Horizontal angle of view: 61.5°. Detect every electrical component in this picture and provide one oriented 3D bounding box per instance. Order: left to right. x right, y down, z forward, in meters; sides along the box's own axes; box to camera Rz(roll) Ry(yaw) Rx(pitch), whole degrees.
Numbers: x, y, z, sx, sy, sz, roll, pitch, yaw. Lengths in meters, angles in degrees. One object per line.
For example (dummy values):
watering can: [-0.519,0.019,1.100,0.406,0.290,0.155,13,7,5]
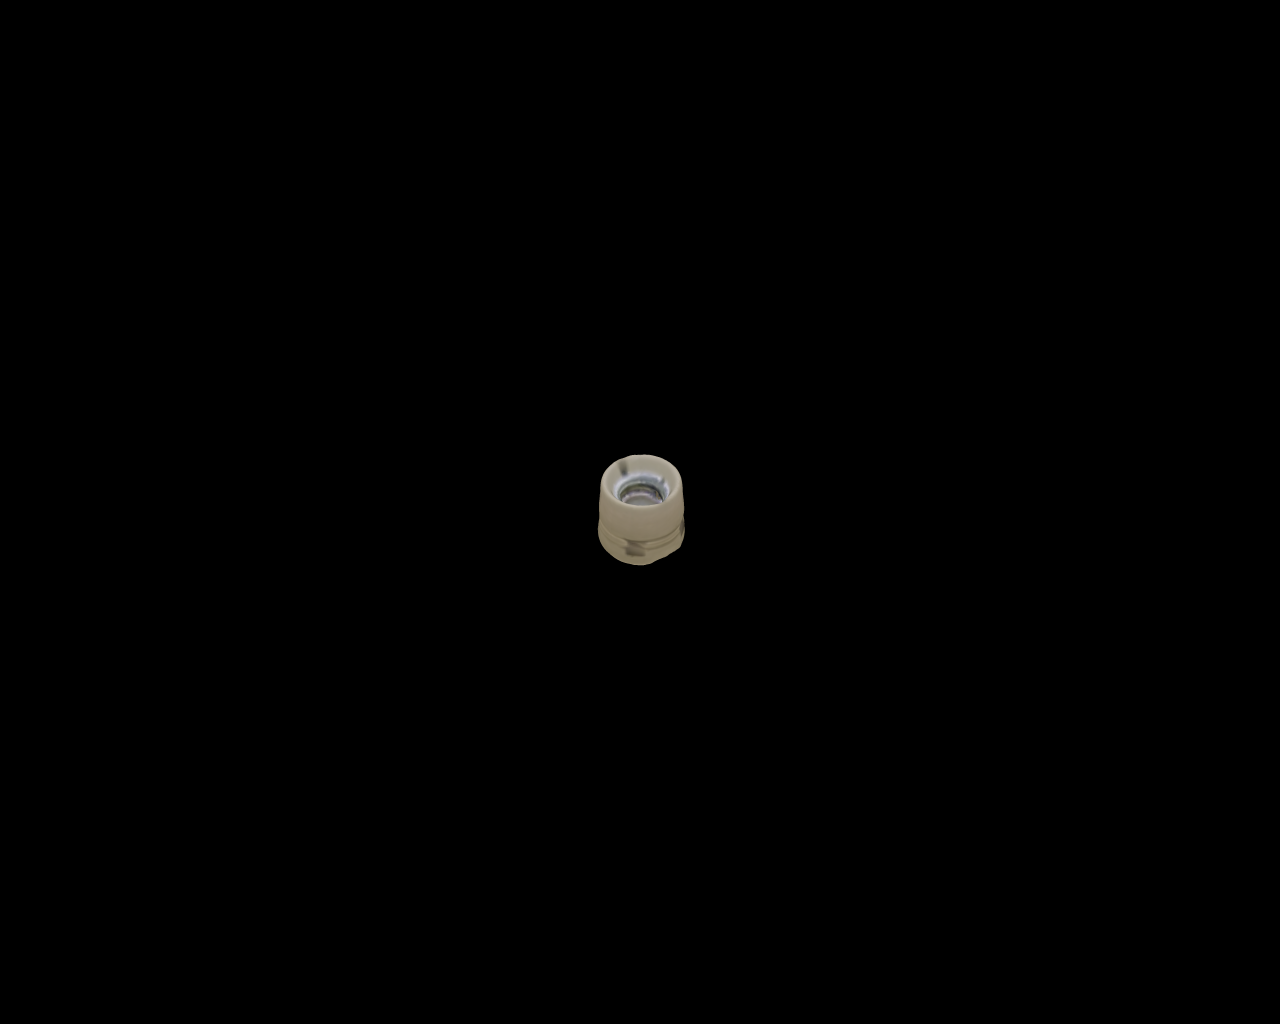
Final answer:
electrical component: [0.001,-0.003,0.650,0.055,0.047,0.055,0,45,0]
